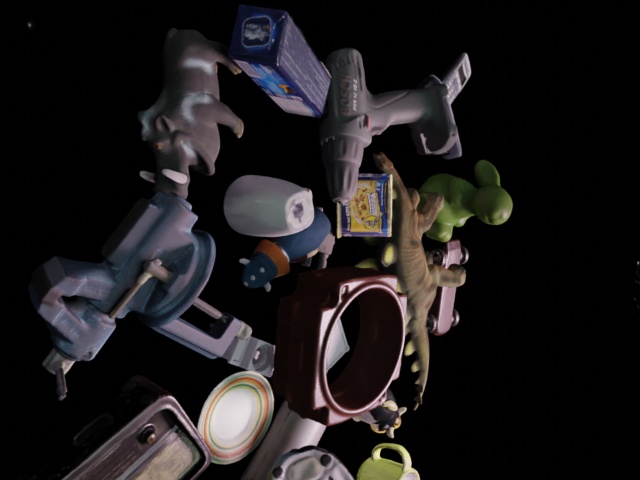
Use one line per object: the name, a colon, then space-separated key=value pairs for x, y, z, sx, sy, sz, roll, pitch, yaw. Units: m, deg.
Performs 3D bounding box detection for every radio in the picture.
radio: x=-0.241 y=0.267 z=0.585 sx=0.229 sy=0.073 sz=0.130 roll=-40 pitch=125 yaw=-35

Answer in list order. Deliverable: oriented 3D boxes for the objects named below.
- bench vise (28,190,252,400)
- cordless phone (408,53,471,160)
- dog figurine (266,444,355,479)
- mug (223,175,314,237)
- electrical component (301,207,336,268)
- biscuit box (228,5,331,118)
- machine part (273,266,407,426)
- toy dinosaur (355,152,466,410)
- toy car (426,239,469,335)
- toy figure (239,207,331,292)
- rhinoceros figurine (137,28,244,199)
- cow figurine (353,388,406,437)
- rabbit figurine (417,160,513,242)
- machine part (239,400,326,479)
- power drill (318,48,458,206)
bench vise: x=-0.175 y=0.074 z=0.590 sx=0.240 sy=0.129 sz=0.223 roll=41 pitch=71 yaw=-39
cordless phone: x=0.242 y=-0.251 z=0.998 sx=0.184 sy=0.089 sz=0.146 roll=-51 pitch=130 yaw=-33
dog figurine: x=-0.010 y=0.400 z=0.731 sx=0.108 sy=0.192 sz=0.219 roll=-19 pitch=146 yaw=-28
mug: x=-0.053 y=-0.043 z=0.703 sx=0.109 sy=0.107 sz=0.080 roll=-20 pitch=113 yaw=-41
electrical component: x=-0.002 y=-0.002 z=0.827 sx=0.063 sy=0.021 sz=0.094 roll=15 pitch=86 yaw=-47
biscuit box: x=-0.042 y=-0.209 z=0.656 sx=0.202 sy=0.059 sz=0.062 roll=17 pitch=85 yaw=-75
machine part: x=0.035 y=0.142 z=0.755 sx=0.201 sy=0.087 sz=0.200 roll=-2 pitch=99 yaw=-49
toy dinosaur: x=0.156 y=0.074 z=0.957 sx=0.198 sy=0.105 sz=0.470 roll=-29 pitch=109 yaw=-32
toy car: x=0.250 y=0.096 z=1.091 sx=0.089 sy=0.053 sz=0.202 roll=-6 pitch=106 yaw=-36
toy figure: x=-0.050 y=0.015 z=0.749 sx=0.154 sy=0.064 sz=0.057 roll=-41 pitch=159 yaw=-22
rhinoceros figurine: x=-0.149 y=-0.139 z=0.606 sx=0.112 sy=0.073 sz=0.190 roll=5 pitch=94 yaw=-48
cow figurine: x=0.106 y=0.294 z=0.945 sx=0.167 sy=0.098 sz=0.068 roll=51 pitch=55 yaw=-39
rabbit figurine: x=0.287 y=-0.068 z=1.012 sx=0.159 sy=0.170 sz=0.121 roll=-45 pitch=128 yaw=-31
machine part: x=-0.057 y=0.320 z=0.790 sx=0.079 sy=0.079 sz=0.243 roll=50 pitch=61 yaw=-40
power drill: x=0.094 y=-0.164 z=0.793 sx=0.207 sy=0.086 sz=0.232 roll=-5 pitch=78 yaw=-16
